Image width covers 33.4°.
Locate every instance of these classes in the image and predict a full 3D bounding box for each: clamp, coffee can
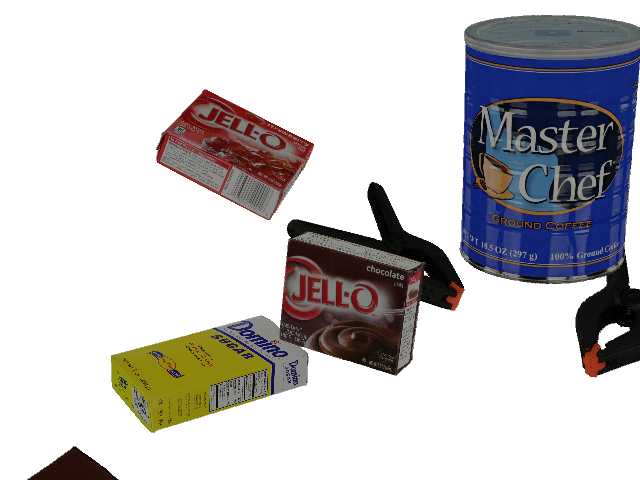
[{"bbox_3d":[0.283,0.055,0.990,0.171,0.039,0.120,-36,41,-26],"label":"clamp"},{"bbox_3d":[0.137,-0.058,0.646,0.103,0.140,0.103,-1,21,0],"label":"coffee can"},{"bbox_3d":[0.074,0.013,1.243,0.164,0.036,0.210,-21,51,-38],"label":"clamp"}]

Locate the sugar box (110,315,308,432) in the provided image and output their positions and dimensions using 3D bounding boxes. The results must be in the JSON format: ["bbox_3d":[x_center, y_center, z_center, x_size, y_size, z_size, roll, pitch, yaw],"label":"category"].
[{"bbox_3d":[-0.110,0.129,1.066,0.175,0.048,0.093,-16,32,-30],"label":"sugar box"}]

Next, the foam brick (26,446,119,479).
[{"bbox_3d":[-0.097,0.138,0.457,0.078,0.051,0.052,27,45,33],"label":"foam brick"}]

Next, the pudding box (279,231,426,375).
[{"bbox_3d":[0.024,0.049,0.868,0.114,0.090,0.039,14,20,24],"label":"pudding box"}]

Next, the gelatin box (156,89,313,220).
[{"bbox_3d":[-0.057,-0.061,0.726,0.089,0.030,0.073,28,34,1],"label":"gelatin box"}]
